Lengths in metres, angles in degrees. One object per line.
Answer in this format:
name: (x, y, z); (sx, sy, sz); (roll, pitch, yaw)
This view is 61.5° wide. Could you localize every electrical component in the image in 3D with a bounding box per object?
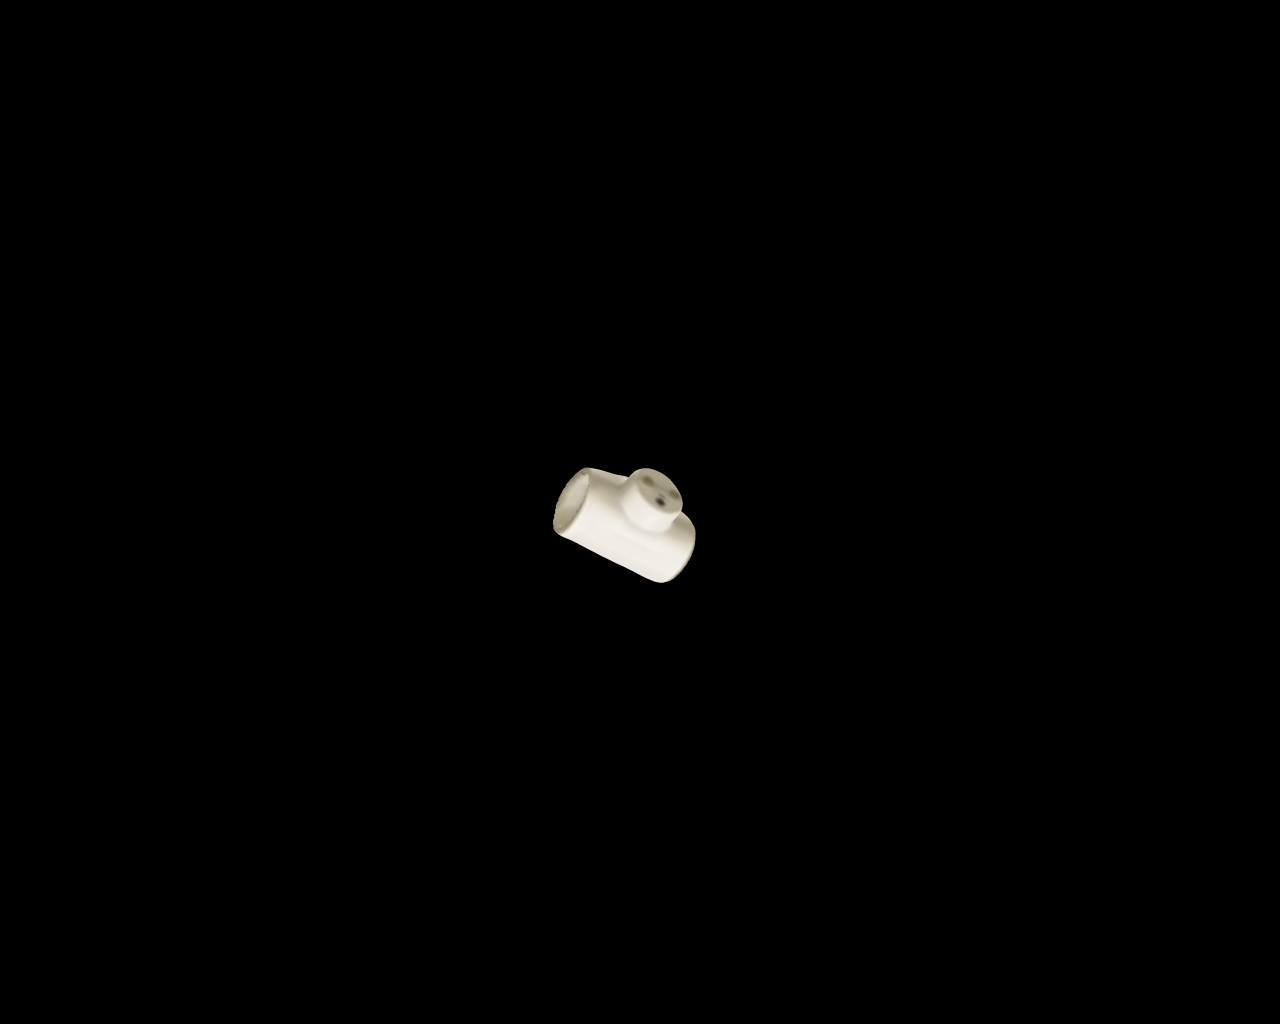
electrical component: (0.001, -0.003, 0.650); (0.077, 0.043, 0.079); (27, -53, -22)
